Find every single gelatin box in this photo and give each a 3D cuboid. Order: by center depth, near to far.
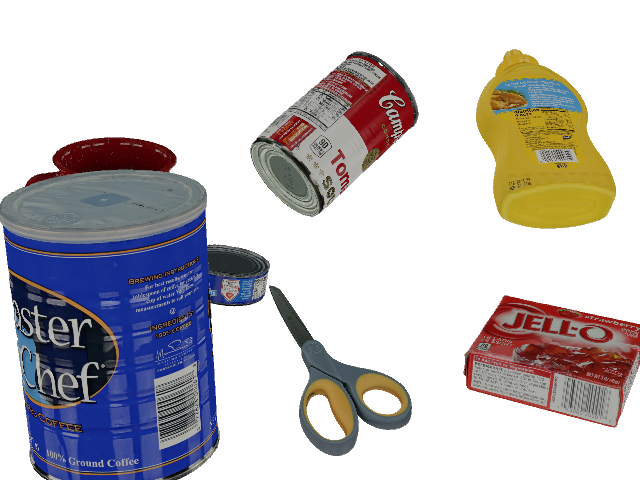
[{"bbox_3d":[0.137,0.067,0.618,0.089,0.030,0.073,13,29,23],"label":"gelatin box"}]

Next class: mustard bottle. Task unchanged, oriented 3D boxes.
[{"bbox_3d":[0.187,-0.099,0.930,0.096,0.191,0.058,-2,-40,-5],"label":"mustard bottle"}]

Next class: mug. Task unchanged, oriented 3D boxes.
[{"bbox_3d":[-0.171,-0.026,0.825,0.117,0.081,0.093,-3,25,-16],"label":"mug"}]

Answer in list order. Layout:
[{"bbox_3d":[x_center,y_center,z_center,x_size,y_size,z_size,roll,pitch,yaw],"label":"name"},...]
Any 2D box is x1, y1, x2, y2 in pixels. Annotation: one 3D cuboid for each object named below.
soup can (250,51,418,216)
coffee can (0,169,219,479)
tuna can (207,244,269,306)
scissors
[{"bbox_3d":[0.009,-0.074,0.738,0.102,0.068,0.069,-44,19,-21],"label":"soup can"},{"bbox_3d":[-0.107,0.044,0.556,0.103,0.140,0.103,-1,19,0],"label":"coffee can"},{"bbox_3d":[-0.094,0.034,1.046,0.086,0.034,0.086,9,17,-3],"label":"tuna can"},{"bbox_3d":[0.015,0.095,0.867,0.096,0.016,0.202,-4,36,-6],"label":"scissors"}]
